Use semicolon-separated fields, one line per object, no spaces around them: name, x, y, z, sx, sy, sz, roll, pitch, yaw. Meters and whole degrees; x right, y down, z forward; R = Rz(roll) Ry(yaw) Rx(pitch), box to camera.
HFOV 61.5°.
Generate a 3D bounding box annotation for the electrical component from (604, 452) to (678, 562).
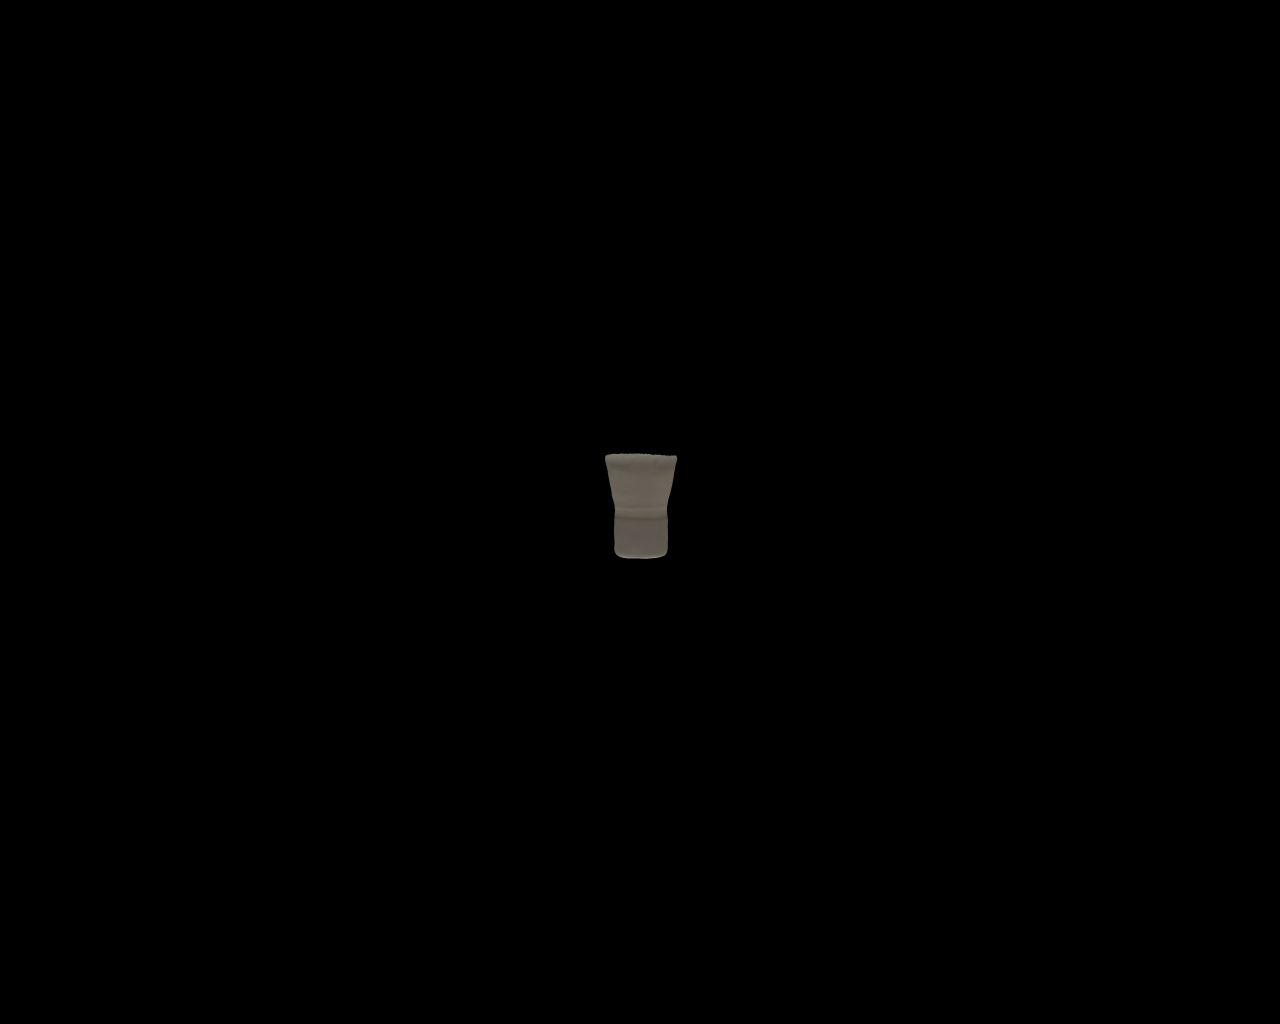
electrical component;0.001;-0.003;0.650;0.044;0.065;0.044;0;6;0
